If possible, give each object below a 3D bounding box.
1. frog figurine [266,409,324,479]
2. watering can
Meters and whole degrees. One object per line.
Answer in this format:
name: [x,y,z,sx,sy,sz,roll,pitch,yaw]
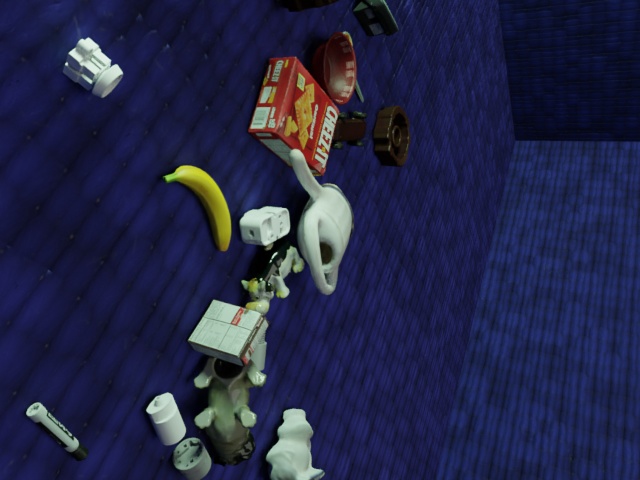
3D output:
frog figurine: [-0.066,0.466,1.143,0.137,0.121,0.162,5,54,-52]
watering can: [0.003,-0.055,1.101,0.229,0.104,0.341,-66,149,-61]
